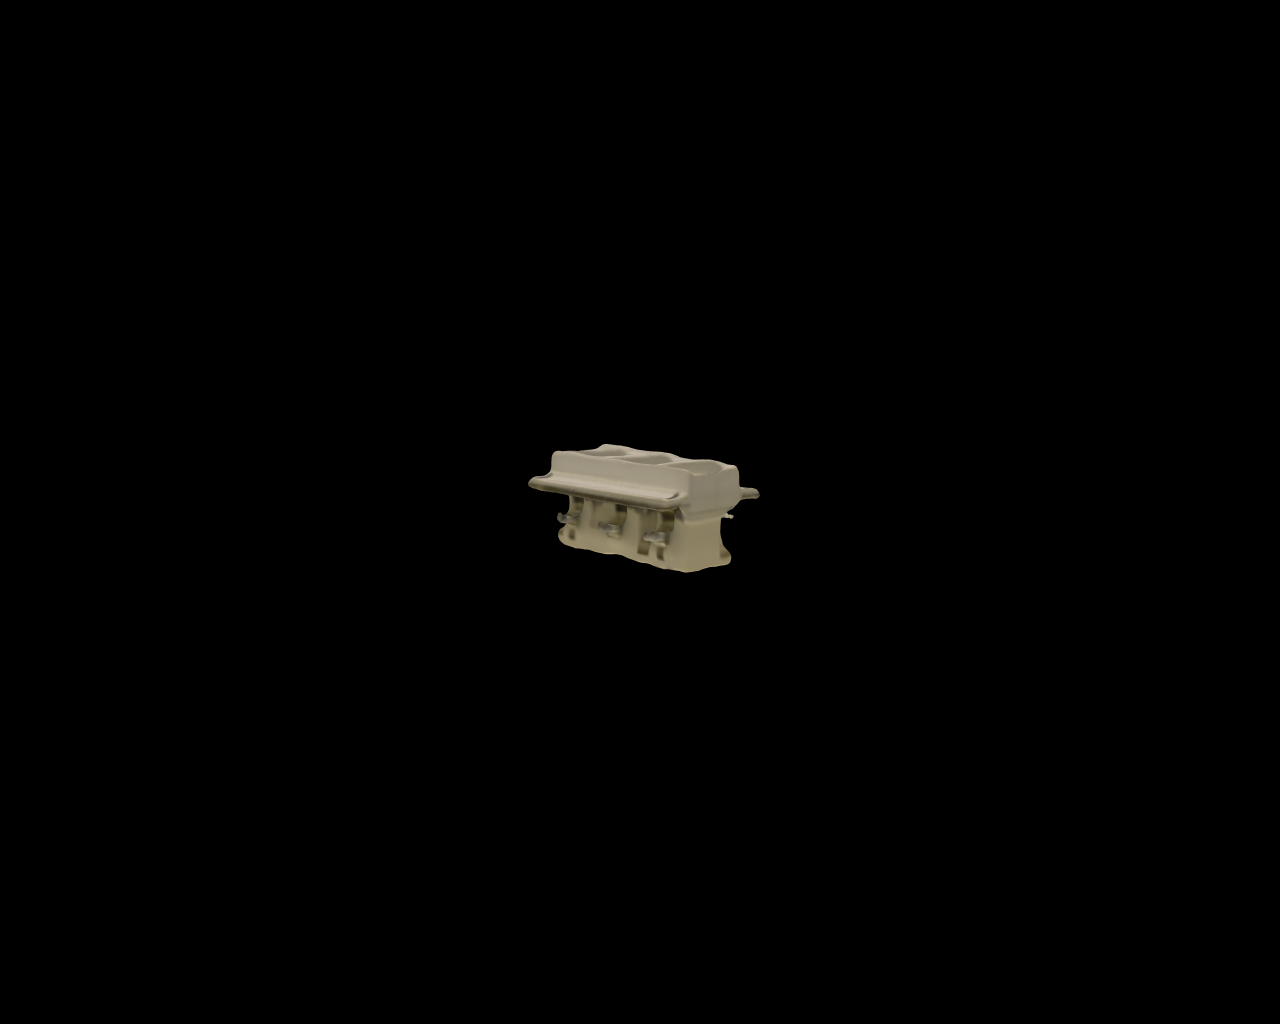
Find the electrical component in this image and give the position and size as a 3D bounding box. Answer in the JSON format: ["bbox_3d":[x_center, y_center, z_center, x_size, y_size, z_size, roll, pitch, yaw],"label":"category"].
[{"bbox_3d":[0.001,-0.003,0.650,0.079,0.063,0.121,-10,15,-42],"label":"electrical component"}]
